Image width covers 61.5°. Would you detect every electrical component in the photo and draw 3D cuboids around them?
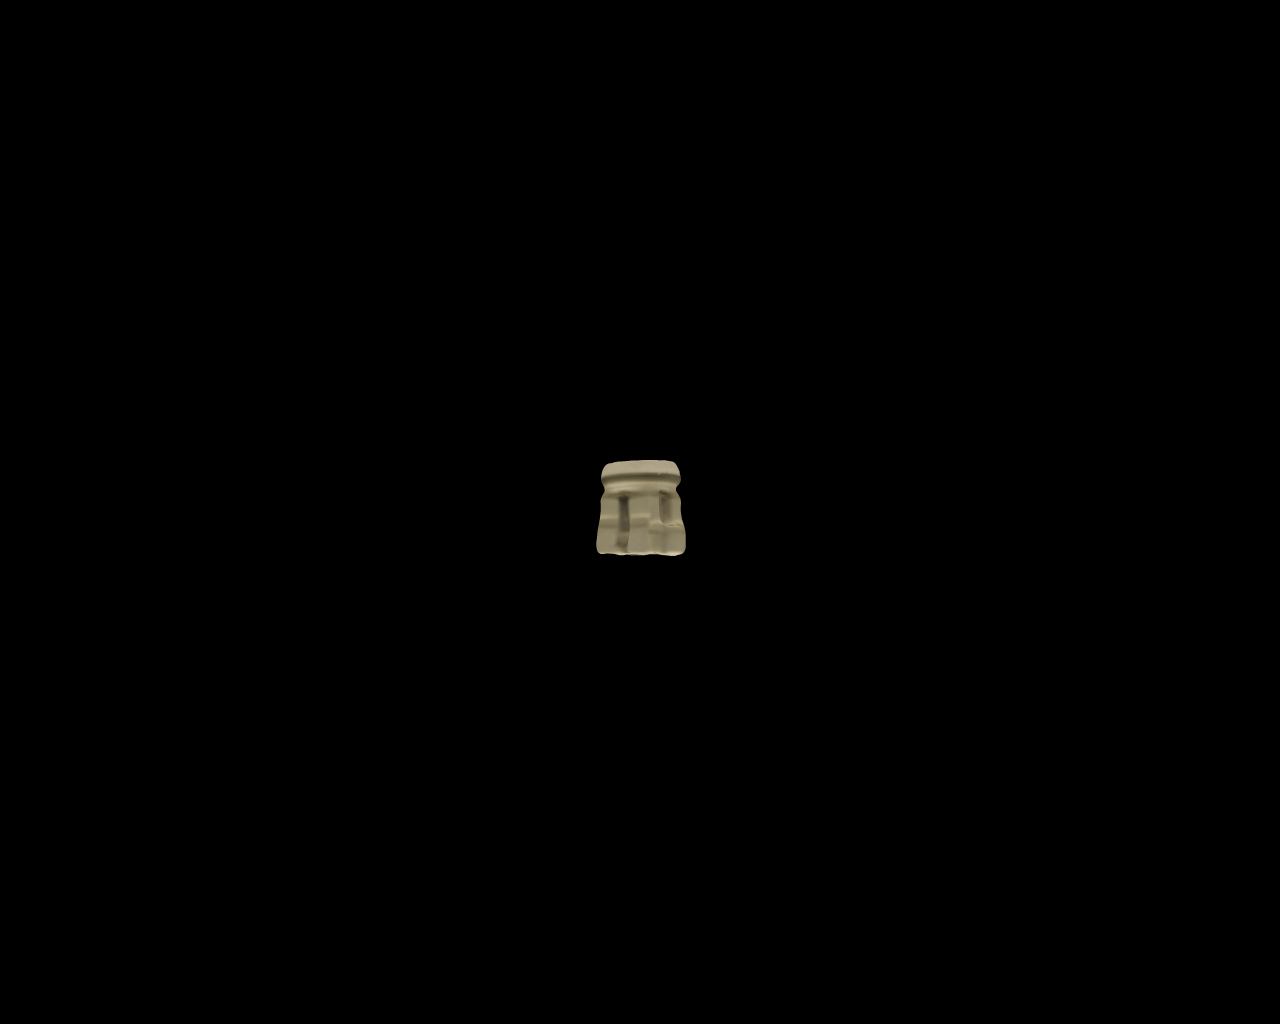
[{"bbox_3d":[0.001,-0.003,0.650,0.066,0.055,0.048,-3,-5,37],"label":"electrical component"}]
